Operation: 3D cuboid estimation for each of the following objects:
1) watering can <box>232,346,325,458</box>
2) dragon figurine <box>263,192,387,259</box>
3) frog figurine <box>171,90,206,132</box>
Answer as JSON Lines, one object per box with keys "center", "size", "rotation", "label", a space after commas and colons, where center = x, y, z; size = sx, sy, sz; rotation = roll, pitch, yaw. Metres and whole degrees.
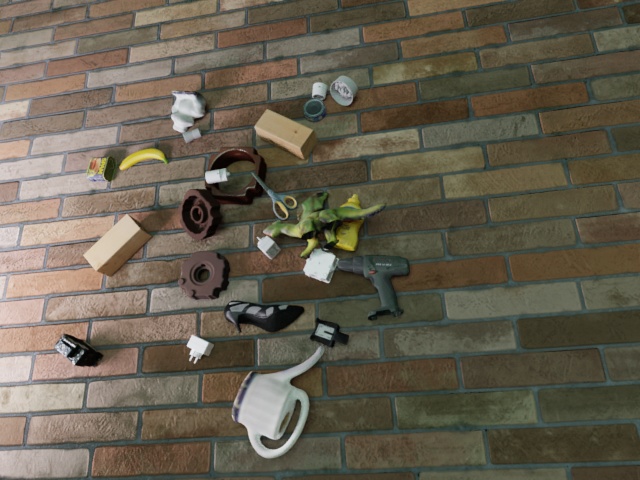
{"center": [-0.128, 0.455, 1.535], "size": [0.225, 0.352, 0.102], "rotation": [17, -17, 18], "label": "watering can"}
{"center": [0.005, -0.086, 1.703], "size": [0.409, 0.119, 0.248], "rotation": [-25, 42, 5], "label": "dragon figurine"}
{"center": [-0.516, -0.502, 2.019], "size": [0.137, 0.157, 0.124], "rotation": [6, 16, 5], "label": "frog figurine"}
